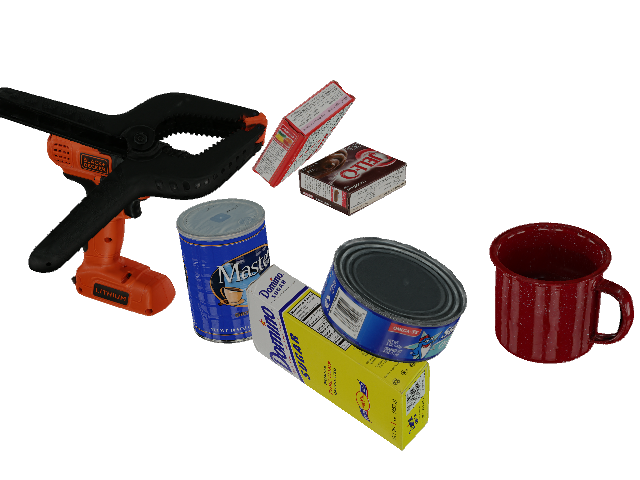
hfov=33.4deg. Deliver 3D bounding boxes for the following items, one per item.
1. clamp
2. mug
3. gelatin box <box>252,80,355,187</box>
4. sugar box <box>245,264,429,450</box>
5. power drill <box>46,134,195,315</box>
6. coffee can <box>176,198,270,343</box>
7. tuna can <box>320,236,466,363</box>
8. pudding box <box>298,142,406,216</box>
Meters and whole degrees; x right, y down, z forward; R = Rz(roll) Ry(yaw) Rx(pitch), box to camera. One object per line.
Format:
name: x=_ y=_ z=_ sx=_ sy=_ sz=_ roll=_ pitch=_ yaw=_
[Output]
clamp: x=-0.139 y=-0.057 z=0.805 sx=0.209 sy=0.164 sz=0.036 roll=-7 pitch=-30 yaw=-14
mug: x=0.190 y=0.046 z=0.841 sx=0.117 sy=0.081 sz=0.093 roll=17 pitch=36 yaw=32
gelatin box: x=-0.016 y=-0.098 z=0.966 sx=0.089 sy=0.030 sz=0.073 roll=-44 pitch=-6 yaw=-44
sugar box: x=0.013 y=0.102 z=0.937 sx=0.176 sy=0.093 sz=0.048 roll=28 pitch=55 yaw=27
power drill: x=-0.187 y=-0.020 z=1.077 sx=0.185 sy=0.188 sz=0.057 roll=16 pitch=31 yaw=22
coffee can: x=-0.109 y=0.035 z=1.255 sx=0.103 sy=0.140 sz=0.103 roll=-5 pitch=26 yaw=2
tuna can: x=0.044 y=0.036 z=0.655 sx=0.086 sy=0.034 sz=0.086 roll=15 pitch=31 yaw=-9
pudding box: x=0.042 y=-0.080 z=1.367 sx=0.090 sy=0.039 sz=0.113 roll=25 pitch=43 yaw=37
